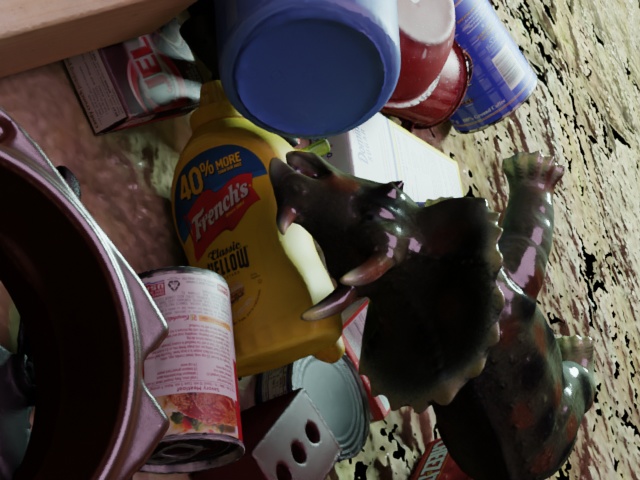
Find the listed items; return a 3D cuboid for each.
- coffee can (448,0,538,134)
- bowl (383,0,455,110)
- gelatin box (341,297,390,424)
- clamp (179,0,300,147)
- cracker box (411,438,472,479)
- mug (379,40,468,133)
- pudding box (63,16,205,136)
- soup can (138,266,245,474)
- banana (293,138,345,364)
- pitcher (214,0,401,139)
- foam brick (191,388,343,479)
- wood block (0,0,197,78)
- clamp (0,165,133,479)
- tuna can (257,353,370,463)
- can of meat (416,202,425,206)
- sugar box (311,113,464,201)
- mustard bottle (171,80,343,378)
[{"bbox_3d":[0.144,-0.195,1.096,0.140,0.103,0.102,51,34,-23],"label":"coffee can"},{"bbox_3d":[0.060,-0.192,0.881,0.161,0.055,0.162,15,64,-35],"label":"bowl"},{"bbox_3d":[0.034,0.089,0.807,0.073,0.030,0.089,62,28,-6],"label":"gelatin box"},{"bbox_3d":[-0.060,-0.120,0.762,0.171,0.039,0.120,56,15,-31],"label":"clamp"},{"bbox_3d":[0.134,0.272,0.795,0.213,0.072,0.164,58,31,-11],"label":"cracker box"},{"bbox_3d":[0.073,-0.142,0.981,0.081,0.093,0.117,8,99,-49],"label":"mug"},{"bbox_3d":[-0.130,-0.131,0.700,0.089,0.039,0.113,-28,93,-58],"label":"pudding box"},{"bbox_3d":[-0.081,0.074,0.608,0.068,0.069,0.102,25,49,-47],"label":"soup can"},{"bbox_3d":[-0.023,0.000,0.746,0.037,0.069,0.198,73,11,-53],"label":"banana"},{"bbox_3d":[-0.012,-0.174,0.710,0.149,0.145,0.243,42,31,-37],"label":"pitcher"},{"bbox_3d":[-0.032,0.137,0.654,0.053,0.051,0.078,59,32,-10],"label":"foam brick"},{"bbox_3d":[-0.160,-0.146,0.573,0.205,0.091,0.090,-30,96,-45],"label":"wood block"},{"bbox_3d":[-0.156,0.067,0.529,0.164,0.036,0.210,-12,80,-52],"label":"clamp"},{"bbox_3d":[-0.004,0.112,0.730,0.086,0.034,0.086,35,43,-40],"label":"tuna can"},{"bbox_3d":[0.077,0.017,0.840,0.057,0.084,0.102,-44,123,-35],"label":"can of meat"},{"bbox_3d":[0.063,-0.053,0.934,0.176,0.048,0.093,23,51,-43],"label":"sugar box"},{"bbox_3d":[-0.050,-0.014,0.686,0.058,0.096,0.191,10,62,-52],"label":"mustard bottle"}]
